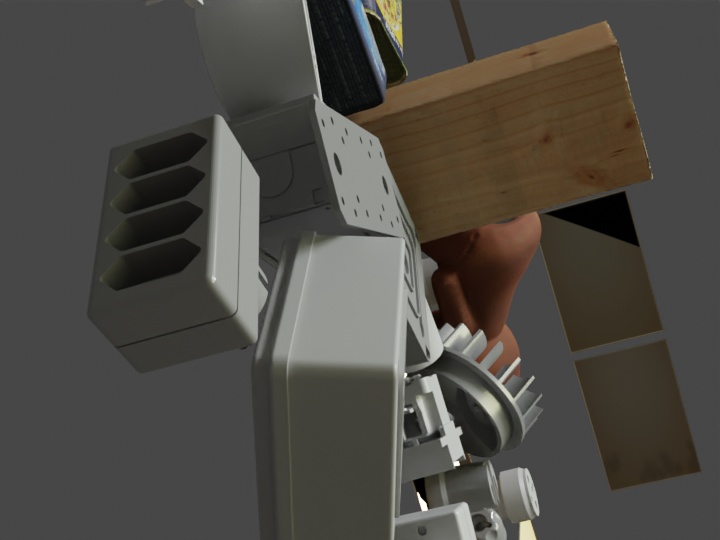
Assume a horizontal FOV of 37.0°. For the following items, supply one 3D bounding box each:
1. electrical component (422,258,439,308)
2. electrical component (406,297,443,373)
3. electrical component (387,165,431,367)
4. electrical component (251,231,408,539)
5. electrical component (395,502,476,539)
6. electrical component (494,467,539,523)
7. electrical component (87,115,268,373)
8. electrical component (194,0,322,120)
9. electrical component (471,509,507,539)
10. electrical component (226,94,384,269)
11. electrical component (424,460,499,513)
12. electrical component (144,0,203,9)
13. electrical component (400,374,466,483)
[{"bbox_3d":[0.077,0.007,0.934,0.043,0.062,0.043,-15,90,-77],"label":"electrical component"},{"bbox_3d":[0.024,0.025,0.731,0.043,0.043,0.081,-80,152,-61],"label":"electrical component"},{"bbox_3d":[0.000,0.000,0.629,0.113,0.057,0.078,-92,162,-45],"label":"electrical component"},{"bbox_3d":[-0.009,0.055,0.460,0.108,0.056,0.108,-83,174,-60],"label":"electrical component"},{"bbox_3d":[0.044,0.185,0.623,0.076,0.047,0.083,15,61,-75],"label":"electrical component"},{"bbox_3d":[0.119,0.194,0.909,0.045,0.055,0.045,-16,90,-77],"label":"electrical component"},{"bbox_3d":[-0.059,0.001,0.403,0.075,0.047,0.083,61,19,-47],"label":"electrical component"},{"bbox_3d":[-0.044,-0.117,0.562,0.099,0.064,0.099,-15,90,-77],"label":"electrical component"},{"bbox_3d":[0.100,0.212,0.856,0.061,0.035,0.035,62,18,-51],"label":"electrical component"},{"bbox_3d":[-0.029,-0.041,0.543,0.096,0.062,0.061,40,37,-68],"label":"electrical component"},{"bbox_3d":[0.074,0.159,0.780,0.040,0.046,0.040,-14,90,-76],"label":"electrical component"},{"bbox_3d":[-0.087,-0.188,0.469,0.079,0.063,0.121,22,53,-74],"label":"electrical component"},{"bbox_3d":[0.037,0.102,0.703,0.081,0.042,0.063,12,62,-76],"label":"electrical component"}]
